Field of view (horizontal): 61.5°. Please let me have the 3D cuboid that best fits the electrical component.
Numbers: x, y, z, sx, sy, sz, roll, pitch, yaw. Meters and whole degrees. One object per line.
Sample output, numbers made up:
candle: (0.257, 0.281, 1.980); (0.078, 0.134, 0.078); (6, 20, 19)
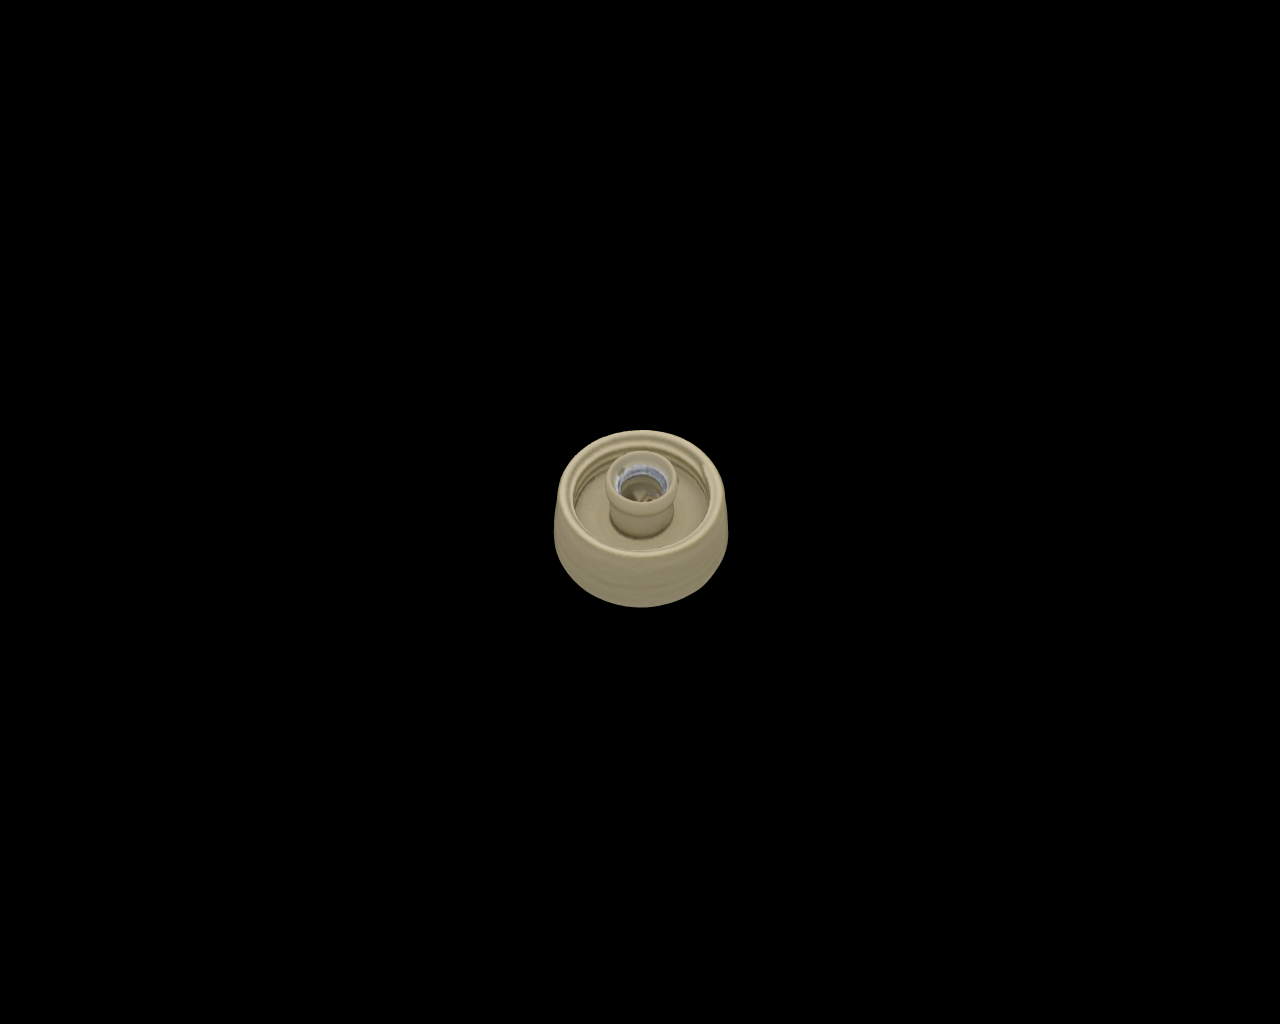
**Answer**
electrical component: (0.001, -0.003, 0.650); (0.108, 0.108, 0.060); (0, -38, 0)
